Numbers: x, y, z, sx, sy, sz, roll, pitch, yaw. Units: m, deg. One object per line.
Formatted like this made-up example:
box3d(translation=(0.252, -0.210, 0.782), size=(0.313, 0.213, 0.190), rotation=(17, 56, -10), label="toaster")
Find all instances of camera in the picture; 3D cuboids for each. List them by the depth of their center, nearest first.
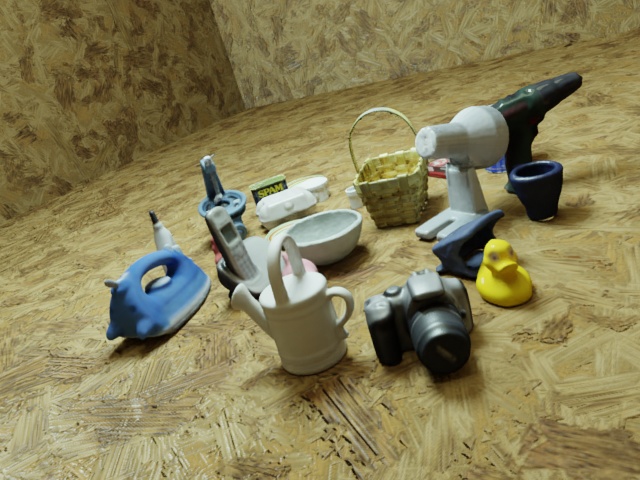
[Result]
box3d(translation=(0.132, 0.108, 0.746), size=(0.143, 0.101, 0.136), rotation=(-15, 21, 5), label="camera")

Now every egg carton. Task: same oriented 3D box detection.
box3d(translation=(-0.084, -0.080, 1.427), size=(0.150, 0.069, 0.107), rotation=(-21, 21, -10), label="egg carton")

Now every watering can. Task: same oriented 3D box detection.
box3d(translation=(-0.042, 0.086, 0.808), size=(0.173, 0.194, 0.101), rotation=(-17, 21, 2), label="watering can")

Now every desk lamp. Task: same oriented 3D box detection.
box3d(translation=(0.263, -0.131, 1.081), size=(0.204, 0.214, 0.117), rotation=(-30, 24, -30), label="desk lamp")

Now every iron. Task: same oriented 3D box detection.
box3d(translation=(-0.305, 0.082, 1.095), size=(0.118, 0.142, 0.259), rotation=(-6, 24, 26), label="iron")

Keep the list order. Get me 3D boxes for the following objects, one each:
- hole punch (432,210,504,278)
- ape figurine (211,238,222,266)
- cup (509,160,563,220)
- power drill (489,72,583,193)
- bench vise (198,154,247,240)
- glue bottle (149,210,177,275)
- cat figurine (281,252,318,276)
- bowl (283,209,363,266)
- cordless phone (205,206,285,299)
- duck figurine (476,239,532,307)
box3d(translation=(0.243, 0.001, 0.941), size=(0.109, 0.091, 0.100), rotation=(-30, 24, -29), label="hole punch")
box3d(translation=(-0.206, 0.024, 1.232), size=(0.076, 0.092, 0.078), rotation=(-7, 24, 26), label="ape figurine")
box3d(translation=(0.391, -0.089, 1.045), size=(0.092, 0.095, 0.117), rotation=(-21, 21, -9), label="cup")
box3d(translation=(0.423, -0.209, 1.158), size=(0.229, 0.209, 0.075), rotation=(-15, 21, 7), label="power drill")
box3d(translation=(-0.268, -0.107, 1.426), size=(0.122, 0.220, 0.206), rotation=(-32, 25, -33), label="bench vise")
box3d(translation=(-0.332, 0.015, 1.240), size=(0.037, 0.173, 0.078), rotation=(-18, 21, 0), label="glue bottle")
box3d(translation=(-0.035, 0.065, 0.960), size=(0.067, 0.118, 0.127), rotation=(-20, 21, -6), label="cat figurine")
box3d(translation=(0.010, 0.004, 1.137), size=(0.167, 0.075, 0.167), rotation=(-15, 21, 6), label="bowl")
box3d(translation=(-0.143, 0.009, 1.090), size=(0.094, 0.185, 0.148), rotation=(-6, 24, 28), label="cordless phone")
box3d(translation=(0.264, 0.038, 0.839), size=(0.077, 0.086, 0.104), rotation=(-17, 21, 0), label="duck figurine")
